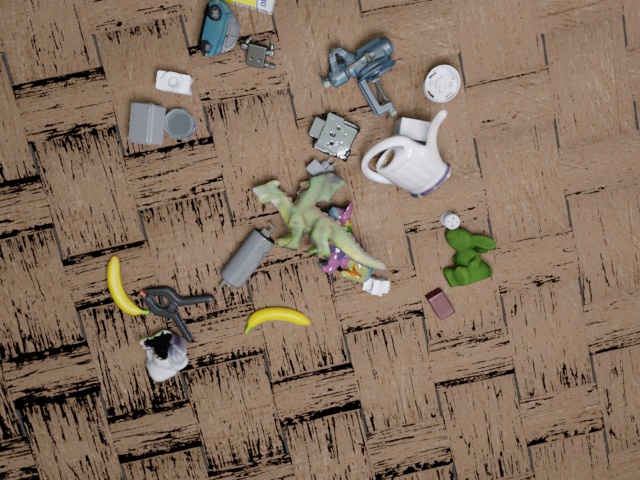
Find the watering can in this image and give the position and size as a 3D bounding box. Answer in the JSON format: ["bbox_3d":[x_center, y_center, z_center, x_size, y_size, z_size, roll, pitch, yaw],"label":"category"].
[{"bbox_3d":[0.267,-0.220,1.392,0.222,0.106,0.343,27,-31,-27],"label":"watering can"}]

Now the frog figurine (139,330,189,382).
[{"bbox_3d":[-0.447,0.345,1.506,0.137,0.155,0.125,10,43,15],"label":"frog figurine"}]

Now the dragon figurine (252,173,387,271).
[{"bbox_3d":[0.004,-0.071,1.409,0.411,0.244,0.121,13,-6,11],"label":"dragon figurine"}]
